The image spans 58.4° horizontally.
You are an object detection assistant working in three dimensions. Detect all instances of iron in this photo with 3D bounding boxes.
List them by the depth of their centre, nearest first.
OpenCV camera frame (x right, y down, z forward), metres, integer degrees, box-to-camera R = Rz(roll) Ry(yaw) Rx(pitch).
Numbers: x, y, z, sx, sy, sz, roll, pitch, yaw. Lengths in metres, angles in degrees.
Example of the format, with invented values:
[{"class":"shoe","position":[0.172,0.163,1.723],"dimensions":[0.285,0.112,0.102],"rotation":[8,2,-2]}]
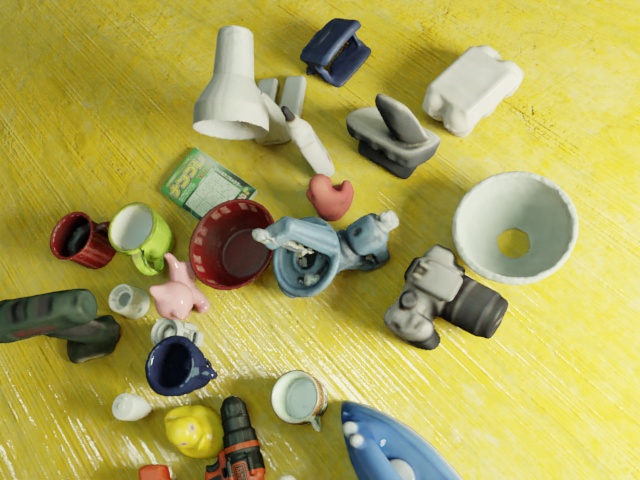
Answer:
[{"class":"iron","position":[0.091,0.299,0.725],"dimensions":[0.118,0.142,0.257],"rotation":[-45,62,-1]}]

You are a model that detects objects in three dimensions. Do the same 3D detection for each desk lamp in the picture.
[{"class":"desk lamp","position":[-0.119,-0.241,0.967],"dimensions":[0.117,0.214,0.203],"rotation":[0,70,20]}]

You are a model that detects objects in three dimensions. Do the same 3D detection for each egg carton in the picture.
[{"class":"egg carton","position":[0.242,-0.240,0.918],"dimensions":[0.150,0.069,0.107],"rotation":[-44,62,0]}]

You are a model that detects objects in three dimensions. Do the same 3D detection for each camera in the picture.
[{"class":"camera","position":[0.178,0.092,0.796],"dimensions":[0.136,0.101,0.143],"rotation":[28,82,27]}]

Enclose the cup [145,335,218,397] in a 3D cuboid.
[{"class":"cup","position":[-0.197,0.204,0.893],"dimensions":[0.117,0.095,0.092],"rotation":[5,72,22]}]

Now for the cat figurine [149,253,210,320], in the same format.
[{"class":"cat figurine","position":[-0.235,0.081,0.940],"dimensions":[0.067,0.118,0.127],"rotation":[-17,65,13]}]

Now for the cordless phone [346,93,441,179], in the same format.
[{"class":"cordless phone","position":[0.101,-0.187,0.883],"dimensions":[0.147,0.185,0.094],"rotation":[31,83,27]}]

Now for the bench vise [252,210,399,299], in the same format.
[{"class":"bench vise","position":[0.001,-0.005,0.830],"dimensions":[0.207,0.220,0.121],"rotation":[-41,62,1]}]

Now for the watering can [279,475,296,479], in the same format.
[{"class":"watering can","position":[-0.047,0.390,0.711],"dimensions":[0.101,0.194,0.172],"rotation":[-26,63,9]}]

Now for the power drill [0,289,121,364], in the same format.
[{"class":"power drill","position":[-0.444,0.146,0.940],"dimensions":[0.229,0.209,0.075],"rotation":[-18,65,13]}]

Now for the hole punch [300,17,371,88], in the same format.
[{"class":"hole punch","position":[0.020,-0.346,1.026],"dimensions":[0.100,0.091,0.109],"rotation":[38,86,28]}]

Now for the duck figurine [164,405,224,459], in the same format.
[{"class":"duck figurine","position":[-0.201,0.288,0.867],"dimensions":[0.104,0.086,0.077],"rotation":[22,79,26]}]

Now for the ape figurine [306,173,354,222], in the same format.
[{"class":"ape figurine","position":[0.010,-0.076,0.926],"dimensions":[0.077,0.092,0.076],"rotation":[10,74,23]}]

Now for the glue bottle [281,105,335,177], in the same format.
[{"class":"glue bottle","position":[-0.026,-0.166,0.927],"dimensions":[0.037,0.173,0.078],"rotation":[-31,63,6]}]

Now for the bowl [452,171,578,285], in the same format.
[{"class":"bowl","position":[0.275,-0.009,0.815],"dimensions":[0.167,0.075,0.167],"rotation":[-7,68,17]}]
